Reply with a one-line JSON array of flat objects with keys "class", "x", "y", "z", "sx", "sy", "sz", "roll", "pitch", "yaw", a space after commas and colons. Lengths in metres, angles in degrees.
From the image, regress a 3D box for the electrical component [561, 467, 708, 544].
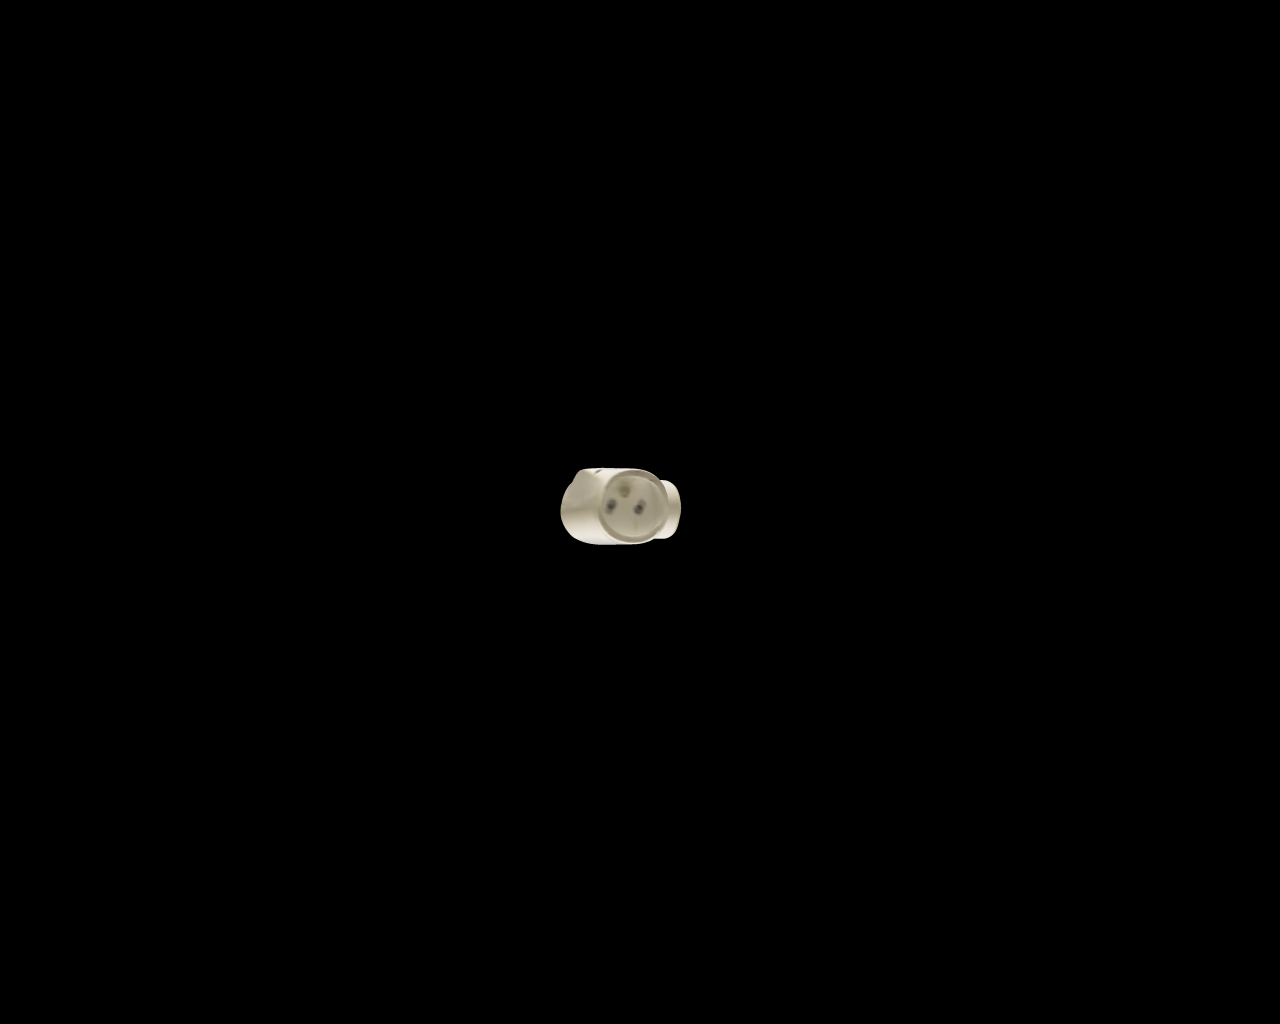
[{"class": "electrical component", "x": 0.001, "y": -0.003, "z": 0.650, "sx": 0.079, "sy": 0.043, "sz": 0.077, "roll": 1, "pitch": -2, "yaw": -19}]
